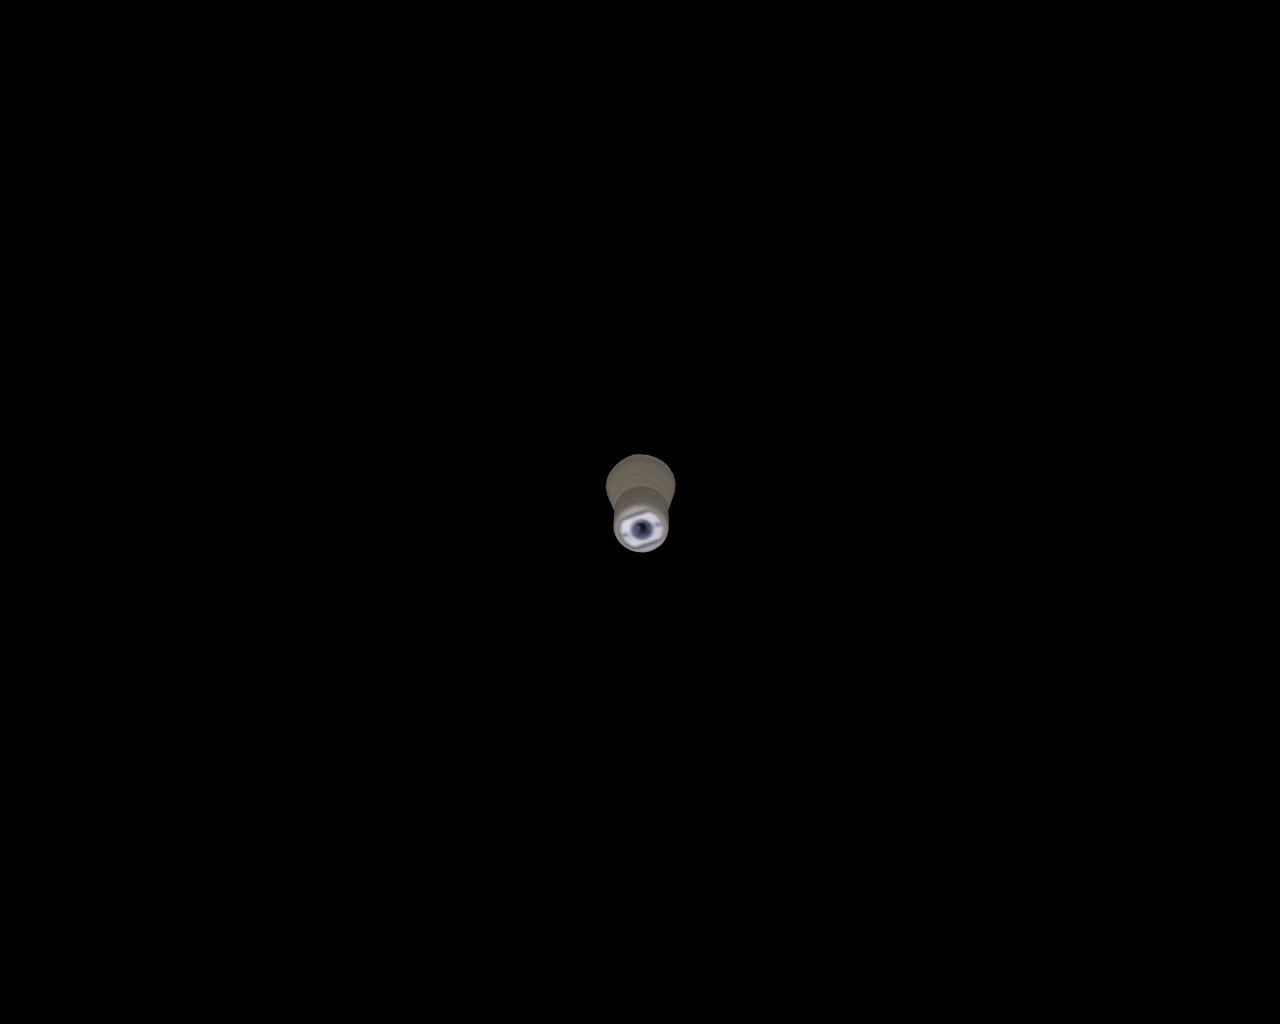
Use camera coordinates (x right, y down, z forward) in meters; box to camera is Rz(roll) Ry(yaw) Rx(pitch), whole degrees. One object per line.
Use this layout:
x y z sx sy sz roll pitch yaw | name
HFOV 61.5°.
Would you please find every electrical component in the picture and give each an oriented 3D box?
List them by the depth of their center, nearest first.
0.001 -0.003 0.650 0.044 0.044 0.065 0 27 0 | electrical component
